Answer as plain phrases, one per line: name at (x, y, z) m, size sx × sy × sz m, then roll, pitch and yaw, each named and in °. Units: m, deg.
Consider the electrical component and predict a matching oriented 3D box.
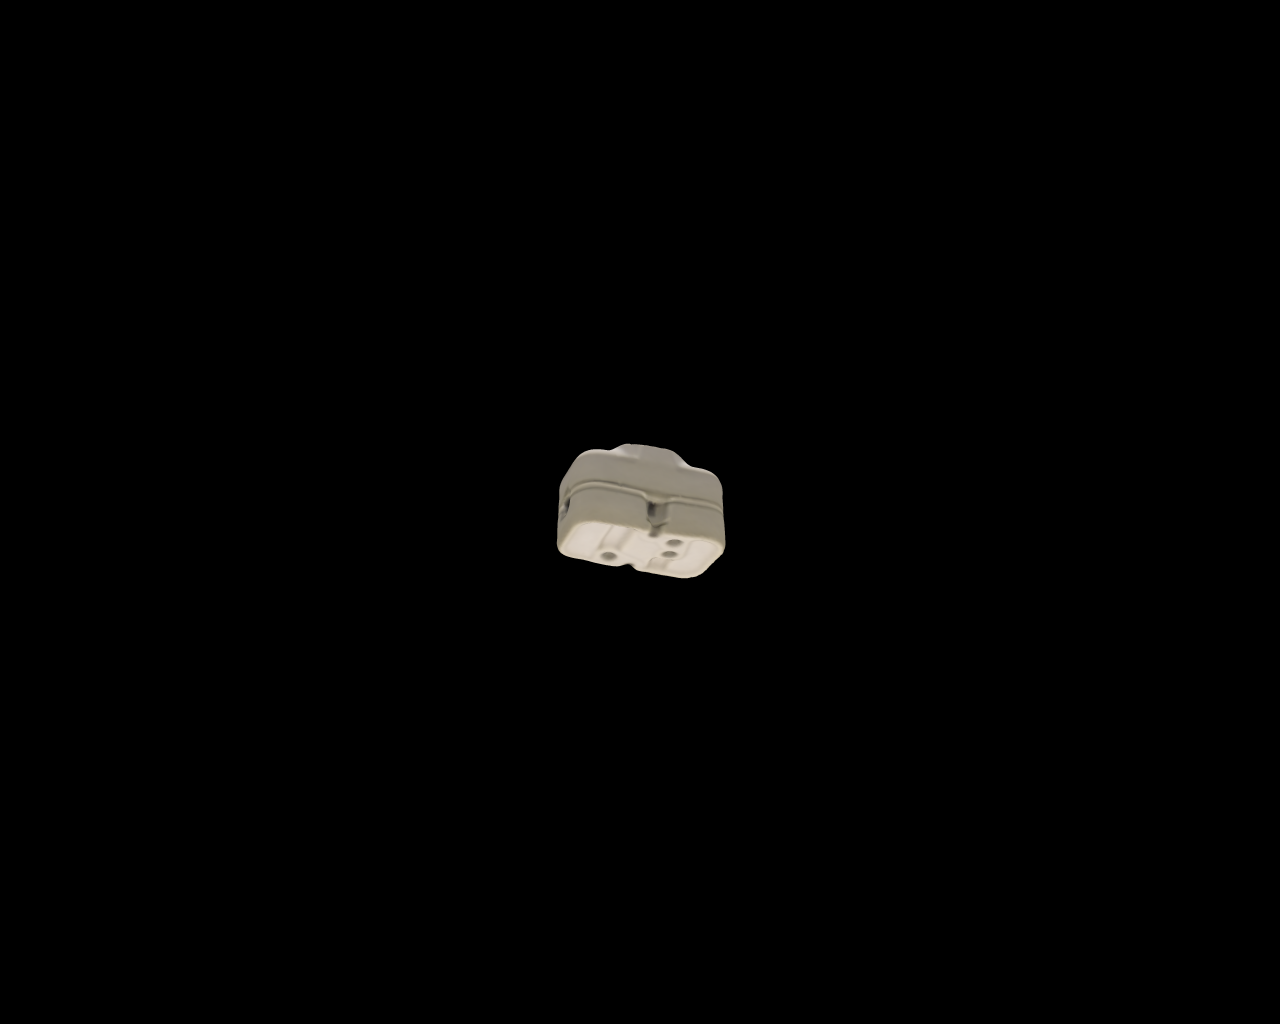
electrical component at (0.001, -0.003, 0.650) m, size 0.095 × 0.059 × 0.053 m, roll 11°, pitch -32°, yaw -18°
